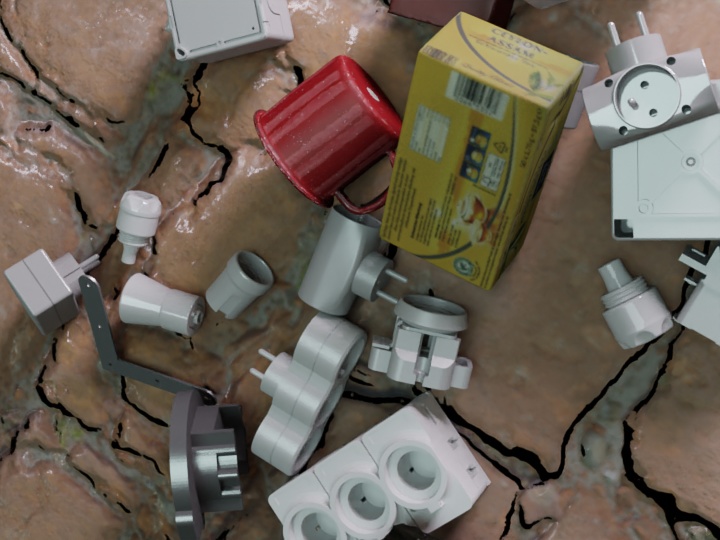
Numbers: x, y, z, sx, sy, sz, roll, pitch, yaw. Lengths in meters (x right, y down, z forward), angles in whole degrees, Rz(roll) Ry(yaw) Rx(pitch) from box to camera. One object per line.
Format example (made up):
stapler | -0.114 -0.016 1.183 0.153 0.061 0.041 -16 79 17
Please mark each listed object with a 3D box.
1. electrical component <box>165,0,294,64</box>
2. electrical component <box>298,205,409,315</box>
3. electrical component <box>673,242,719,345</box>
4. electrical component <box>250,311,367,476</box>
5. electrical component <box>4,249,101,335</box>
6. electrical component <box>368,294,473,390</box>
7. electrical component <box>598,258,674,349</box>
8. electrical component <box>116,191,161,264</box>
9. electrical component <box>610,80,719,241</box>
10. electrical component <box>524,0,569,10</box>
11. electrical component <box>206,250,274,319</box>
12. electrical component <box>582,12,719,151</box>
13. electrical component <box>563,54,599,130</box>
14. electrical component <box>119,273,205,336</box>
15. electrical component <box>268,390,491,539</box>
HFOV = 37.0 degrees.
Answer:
electrical component | -0.107 -0.200 0.844 0.096 0.061 0.061 -9 95 22
electrical component | 0.000 0.000 0.842 0.079 0.043 0.077 27 106 16
electrical component | 0.255 0.018 0.749 0.081 0.042 0.063 31 109 15
electrical component | -0.056 0.091 0.872 0.074 0.052 0.138 30 107 15
electrical component | -0.258 0.010 0.932 0.076 0.083 0.047 -34 84 -17
electrical component | 0.050 0.053 0.822 0.078 0.058 0.057 12 103 0
electrical component | 0.193 0.022 0.772 0.043 0.043 0.062 -30 86 22
electrical component | -0.191 -0.035 0.915 0.035 0.035 0.061 22 107 17
electrical component | 0.229 -0.075 0.737 0.109 0.056 0.108 0 98 21
electrical component | 0.157 -0.226 0.731 0.113 0.078 0.057 -15 89 22
electrical component | -0.100 0.013 0.885 0.040 0.040 0.046 49 116 8
electrical component | 0.182 -0.126 0.694 0.077 0.044 0.079 -18 84 20
electrical component | 0.137 -0.129 0.766 0.055 0.055 0.047 20 108 17
electrical component | -0.165 0.032 0.912 0.065 0.044 0.044 15 103 14
electrical component | 0.013 0.177 0.854 0.150 0.062 0.089 -36 84 22
